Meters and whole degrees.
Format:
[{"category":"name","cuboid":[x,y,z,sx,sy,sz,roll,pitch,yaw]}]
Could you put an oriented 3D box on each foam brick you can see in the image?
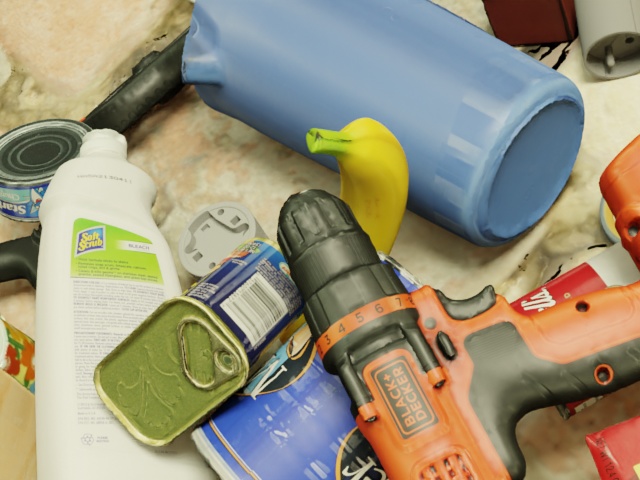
[{"category":"foam brick","cuboid":[0.143,-0.176,0.710,0.051,0.053,0.078,0,60,26]}]

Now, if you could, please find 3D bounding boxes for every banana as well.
[{"category":"banana","cuboid":[0.014,-0.006,0.600,0.069,0.198,0.037,-13,54,-16]}]

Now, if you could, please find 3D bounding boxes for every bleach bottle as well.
[{"category":"bleach bottle","cuboid":[-0.122,0.043,0.657,0.068,0.102,0.251,-48,42,49]}]

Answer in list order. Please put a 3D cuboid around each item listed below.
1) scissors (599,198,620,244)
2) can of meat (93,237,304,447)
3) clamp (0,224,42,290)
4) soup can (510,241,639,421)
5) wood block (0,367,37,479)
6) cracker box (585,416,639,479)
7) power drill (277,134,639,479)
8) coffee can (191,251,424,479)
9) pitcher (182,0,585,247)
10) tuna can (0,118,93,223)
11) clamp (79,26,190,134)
[{"category":"scissors","cuboid":[0.203,-0.070,0.636,0.096,0.016,0.202,-16,54,17]},{"category":"can of meat","cuboid":[-0.060,0.053,0.576,0.102,0.057,0.083,-41,1,37]},{"category":"clamp","cuboid":[-0.186,-0.008,0.770,0.210,0.036,0.164,8,51,24]},{"category":"soup can","cuboid":[0.154,0.040,0.557,0.102,0.068,0.068,-30,52,5]},{"category":"wood block","cuboid":[-0.231,0.176,0.599,0.091,0.090,0.206,-10,51,22]},{"category":"cracker box","cuboid":[0.242,0.126,0.446,0.214,0.072,0.164,-25,52,17]},{"category":"power drill","cuboid":[0.089,0.024,0.496,0.187,0.057,0.184,-28,70,2]},{"category":"coffee can","cuboid":[0.016,0.091,0.571,0.140,0.102,0.103,-44,51,-5]},{"category":"pitcher","cuboid":[0.046,-0.100,0.673,0.243,0.144,0.149,34,91,34]},{"category":"tuna can","cuboid":[-0.198,-0.052,0.767,0.086,0.034,0.086,-5,39,4]},{"category":"clamp","cuboid":[-0.115,-0.123,0.786,0.171,0.039,0.120,-43,9,2]}]
